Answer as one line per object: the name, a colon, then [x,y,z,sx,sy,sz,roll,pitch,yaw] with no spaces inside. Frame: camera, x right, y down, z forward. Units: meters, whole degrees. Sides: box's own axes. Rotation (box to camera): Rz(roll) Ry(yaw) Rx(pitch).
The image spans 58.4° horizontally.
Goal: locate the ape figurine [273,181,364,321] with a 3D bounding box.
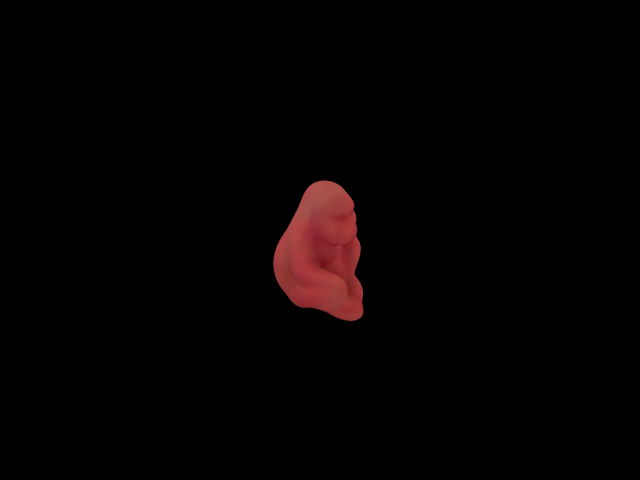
ape figurine: [0.004,0.001,0.400,0.076,0.092,0.078,22,45,24]
